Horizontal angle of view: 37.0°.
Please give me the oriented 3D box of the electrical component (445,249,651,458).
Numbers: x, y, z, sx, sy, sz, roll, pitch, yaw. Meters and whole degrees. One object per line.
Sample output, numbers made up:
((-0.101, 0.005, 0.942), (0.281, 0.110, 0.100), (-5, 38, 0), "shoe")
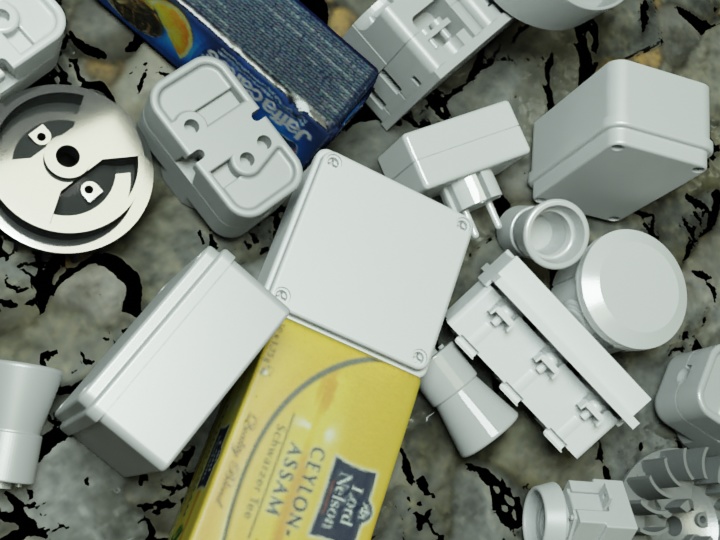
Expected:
((0.114, 0.054, 0.677), (0.063, 0.078, 0.121), (-43, 94, 5), "electrical component")

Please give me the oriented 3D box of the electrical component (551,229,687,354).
((0.173, 0.017, 0.719), (0.080, 0.051, 0.080), (5, 75, -19), "electrical component")

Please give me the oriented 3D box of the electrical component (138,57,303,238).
((-0.085, -0.070, 0.639), (0.054, 0.059, 0.095), (-38, 92, -24), "electrical component")

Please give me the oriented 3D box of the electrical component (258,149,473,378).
((0.000, 0.000, 0.655), (0.109, 0.056, 0.108), (25, 69, -13), "electrical component")

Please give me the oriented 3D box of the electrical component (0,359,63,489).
((-0.186, 0.083, 0.573), (0.044, 0.044, 0.065), (11, 77, -18), "electrical component")

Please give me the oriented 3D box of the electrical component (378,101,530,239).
((0.069, -0.058, 0.701), (0.083, 0.047, 0.075), (-21, 85, -24), "electrical component")

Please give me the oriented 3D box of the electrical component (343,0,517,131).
((0.062, -0.172, 0.705), (0.150, 0.089, 0.061), (-43, 94, -24), "electrical component")

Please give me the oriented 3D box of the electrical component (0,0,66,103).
((-0.216, -0.120, 0.603), (0.053, 0.059, 0.095), (48, 66, -4), "electrical component")

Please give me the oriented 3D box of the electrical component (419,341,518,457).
((0.061, 0.077, 0.668), (0.044, 0.044, 0.065), (-36, 86, -25), "electrical component")

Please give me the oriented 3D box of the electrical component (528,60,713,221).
((0.169, -0.081, 0.710), (0.078, 0.113, 0.057), (12, 70, -17), "electrical component")

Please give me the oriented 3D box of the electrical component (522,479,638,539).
((0.134, 0.157, 0.667), (0.055, 0.066, 0.048), (6, 39, -11), "electrical component")

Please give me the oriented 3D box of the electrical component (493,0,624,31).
((0.122, -0.199, 0.662), (0.099, 0.064, 0.099), (2, 87, -29), "electrical component")

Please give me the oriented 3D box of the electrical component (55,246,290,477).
((-0.102, 0.052, 0.575), (0.056, 0.109, 0.108), (42, 66, -9), "electrical component")

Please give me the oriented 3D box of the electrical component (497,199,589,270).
((0.115, -0.024, 0.700), (0.044, 0.065, 0.044), (-1, 94, -14), "electrical component")

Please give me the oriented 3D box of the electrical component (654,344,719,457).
((0.251, 0.095, 0.724), (0.095, 0.059, 0.053), (32, 68, -10), "electrical component")
